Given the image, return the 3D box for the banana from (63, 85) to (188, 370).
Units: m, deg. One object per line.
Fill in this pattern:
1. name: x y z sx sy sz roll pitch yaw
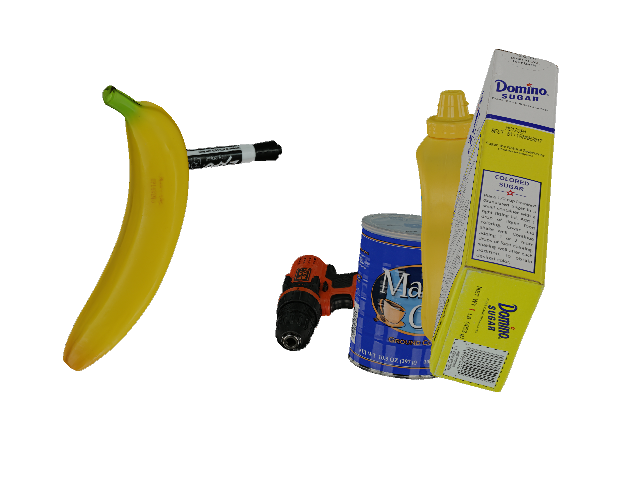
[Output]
1. banana: -0.119 -0.007 0.670 0.069 0.198 0.037 -3 30 -31

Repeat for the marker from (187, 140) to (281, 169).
1. marker: -0.092 -0.077 0.978 0.120 0.020 0.020 -9 4 -24

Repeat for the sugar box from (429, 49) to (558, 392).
1. sugar box: 0.098 -0.015 0.588 0.048 0.176 0.093 15 -42 4

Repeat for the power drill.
1. power drill: 0.044 0.070 1.236 0.188 0.057 0.184 0 27 7

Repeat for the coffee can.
1. coffee can: 0.084 0.052 1.039 0.103 0.140 0.103 5 11 -1

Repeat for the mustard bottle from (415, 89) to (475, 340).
1. mustard bottle: 0.107 -0.023 0.844 0.058 0.192 0.096 2 18 20
